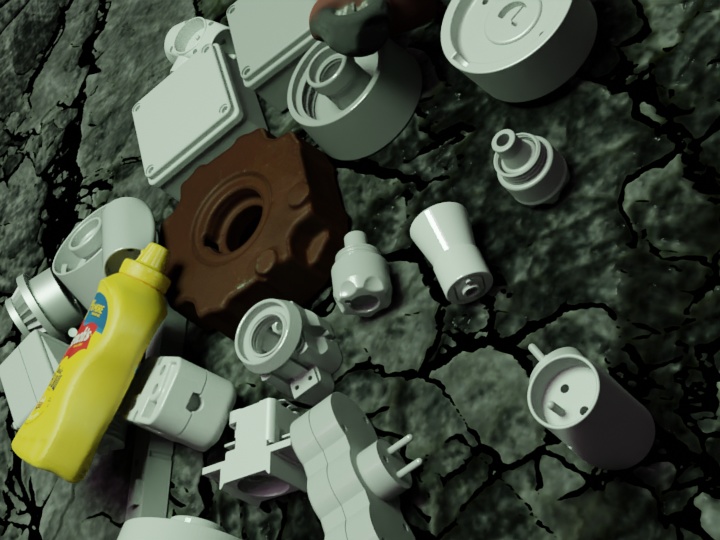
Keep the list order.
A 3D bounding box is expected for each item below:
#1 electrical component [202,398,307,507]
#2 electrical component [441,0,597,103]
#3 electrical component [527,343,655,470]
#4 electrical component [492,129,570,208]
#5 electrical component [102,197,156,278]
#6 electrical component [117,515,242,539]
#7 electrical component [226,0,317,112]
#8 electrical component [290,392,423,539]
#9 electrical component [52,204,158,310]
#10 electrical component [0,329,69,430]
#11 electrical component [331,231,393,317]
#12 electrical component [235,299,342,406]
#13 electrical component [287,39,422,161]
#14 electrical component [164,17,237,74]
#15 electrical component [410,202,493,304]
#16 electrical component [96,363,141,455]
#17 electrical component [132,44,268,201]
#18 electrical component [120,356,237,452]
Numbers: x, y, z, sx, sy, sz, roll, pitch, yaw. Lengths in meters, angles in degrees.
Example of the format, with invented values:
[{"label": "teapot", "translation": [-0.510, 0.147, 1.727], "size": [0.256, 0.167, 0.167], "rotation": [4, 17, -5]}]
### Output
[{"label": "electrical component", "translation": [-0.069, 0.129, 0.773], "size": [0.081, 0.042, 0.063], "rotation": [-22, 51, 28]}, {"label": "electrical component", "translation": [0.121, -0.174, 0.785], "size": [0.108, 0.060, 0.108], "rotation": [-20, 54, 30]}, {"label": "electrical component", "translation": [0.125, 0.071, 0.623], "size": [0.043, 0.077, 0.079], "rotation": [-46, 45, 9]}, {"label": "electrical component", "translation": [0.112, -0.073, 0.730], "size": [0.043, 0.062, 0.043], "rotation": [-20, 54, 30]}, {"label": "electrical component", "translation": [-0.197, -0.008, 0.913], "size": [0.077, 0.043, 0.079], "rotation": [-109, 26, -52]}, {"label": "electrical component", "translation": [-0.117, 0.201, 0.727], "size": [0.108, 0.108, 0.060], "rotation": [-11, 53, 35]}, {"label": "electrical component", "translation": [-0.057, -0.216, 0.960], "size": [0.109, 0.056, 0.108], "rotation": [-33, 48, 20]}, {"label": "electrical component", "translation": [0.009, 0.135, 0.698], "size": [0.074, 0.052, 0.138], "rotation": [-37, 47, 16]}, {"label": "electrical component", "translation": [-0.232, -0.012, 0.988], "size": [0.099, 0.064, 0.099], "rotation": [-29, 33, 21]}, {"label": "electrical component", "translation": [-0.270, 0.097, 0.944], "size": [0.061, 0.062, 0.096], "rotation": [-45, 45, 8]}, {"label": "electrical component", "translation": [0.000, 0.000, 0.793], "size": [0.043, 0.043, 0.062], "rotation": [-28, 49, 24]}, {"label": "electrical component", "translation": [-0.055, 0.056, 0.794], "size": [0.058, 0.057, 0.078], "rotation": [-37, 47, 17]}, {"label": "electrical component", "translation": [-0.010, -0.151, 0.880], "size": [0.108, 0.060, 0.108], "rotation": [-20, 54, 30]}, {"label": "electrical component", "translation": [-0.159, -0.200, 1.044], "size": [0.077, 0.044, 0.079], "rotation": [17, 76, 44]}, {"label": "electrical component", "translation": [0.066, -0.009, 0.747], "size": [0.044, 0.044, 0.065], "rotation": [-36, 52, 18]}, {"label": "electrical component", "translation": [-0.209, 0.114, 0.897], "size": [0.043, 0.043, 0.081], "rotation": [-18, 55, 31]}, {"label": "electrical component", "translation": [-0.147, -0.133, 0.985], "size": [0.109, 0.056, 0.108], "rotation": [-36, 47, 17]}, {"label": "electrical component", "translation": [-0.136, 0.102, 0.821], "size": [0.095, 0.059, 0.053], "rotation": [-7, 57, 61]}]
